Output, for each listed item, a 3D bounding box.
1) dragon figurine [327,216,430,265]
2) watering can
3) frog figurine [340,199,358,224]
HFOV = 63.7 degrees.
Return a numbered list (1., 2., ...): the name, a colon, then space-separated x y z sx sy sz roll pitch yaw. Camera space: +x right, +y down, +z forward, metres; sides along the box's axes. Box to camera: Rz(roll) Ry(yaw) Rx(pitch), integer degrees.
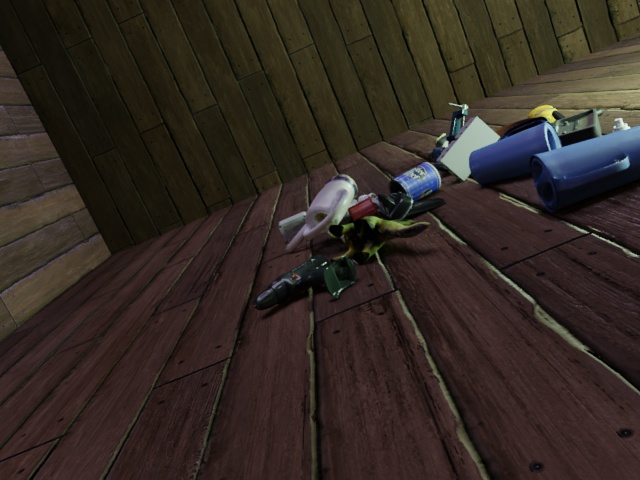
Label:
1. dragon figurine: 0.165 -0.028 1.391 0.408 0.121 0.246 -10 11 40
2. watering can: 0.005 -0.082 1.638 0.342 0.103 0.229 -34 20 56
3. frog figurine: 0.077 -0.096 1.823 0.136 0.125 0.158 -26 -26 27
